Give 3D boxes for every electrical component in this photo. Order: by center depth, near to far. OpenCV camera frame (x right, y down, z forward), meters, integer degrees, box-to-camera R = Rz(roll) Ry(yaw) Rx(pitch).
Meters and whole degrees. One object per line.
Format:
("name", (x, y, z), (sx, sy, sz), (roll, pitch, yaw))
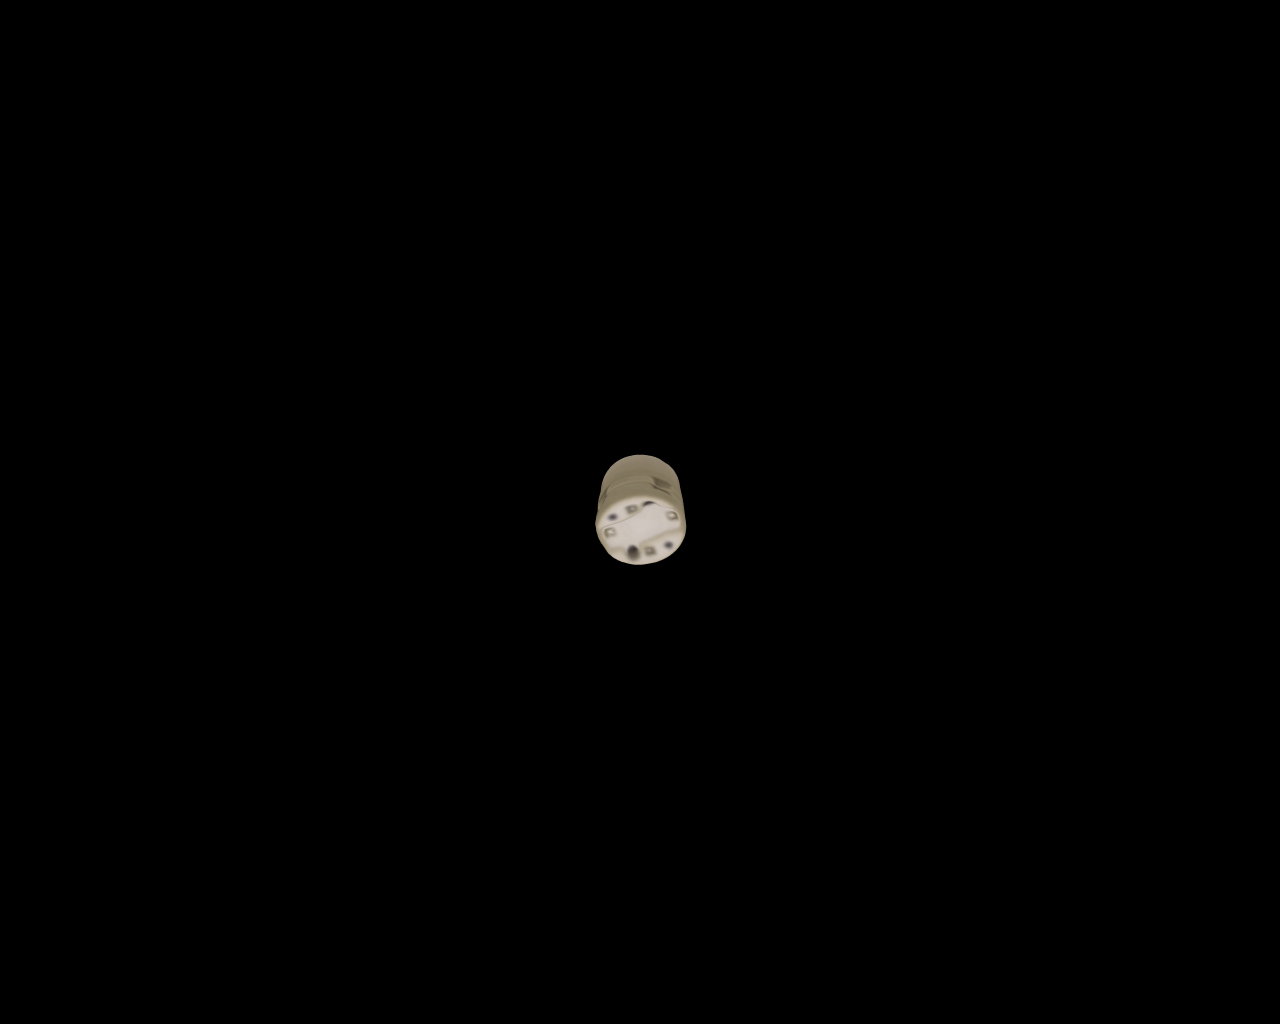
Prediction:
("electrical component", (0.001, -0.003, 0.650), (0.055, 0.055, 0.047), (0, 38, 0))
